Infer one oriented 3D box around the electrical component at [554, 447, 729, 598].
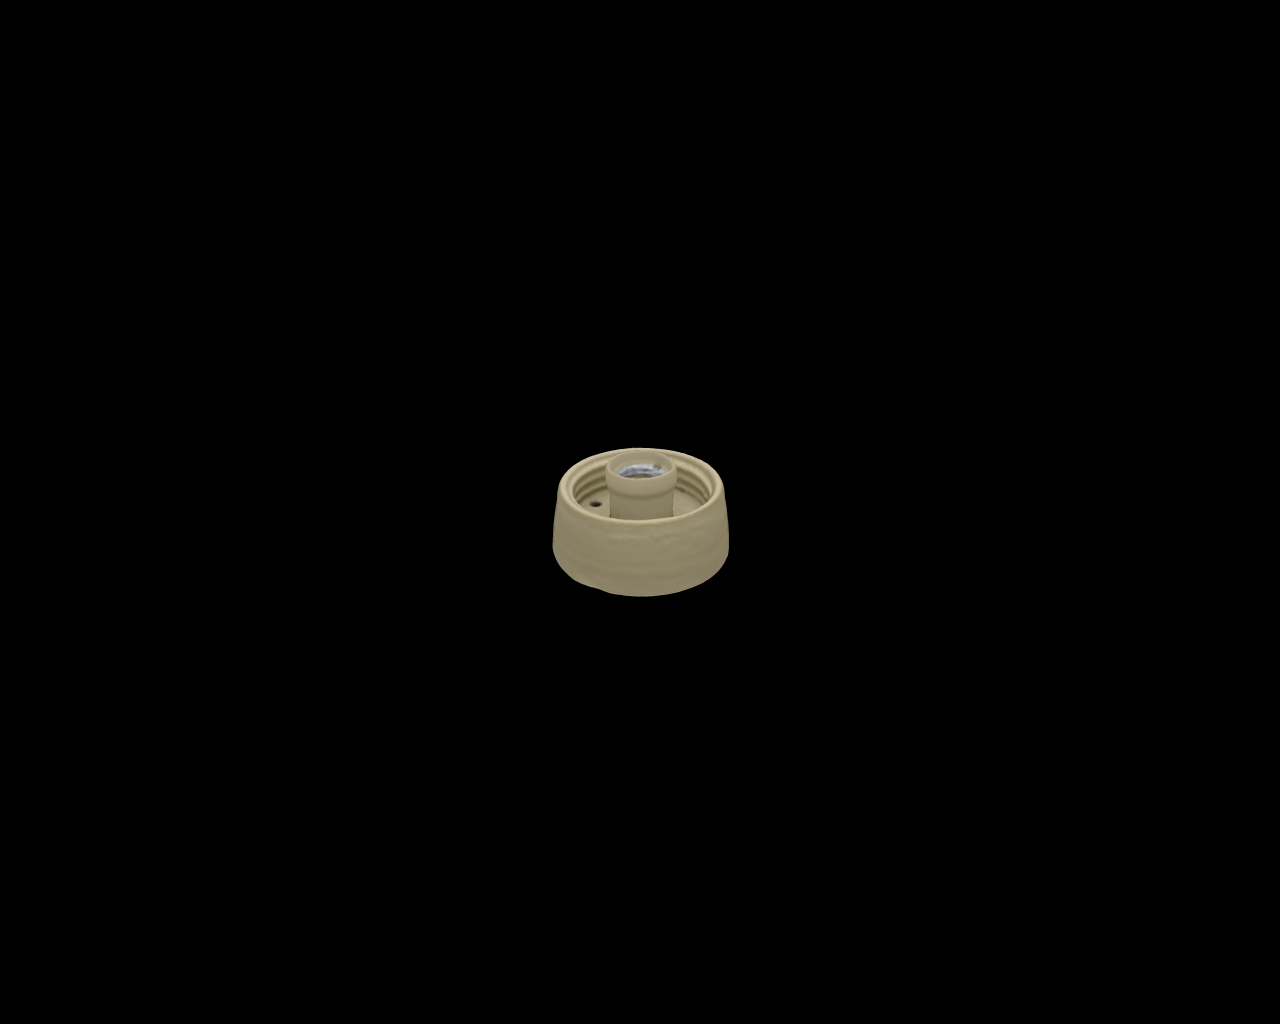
[{"bbox_3d":[0.001,-0.003,0.650,0.108,0.060,0.108,0,29,0],"label":"electrical component"}]
